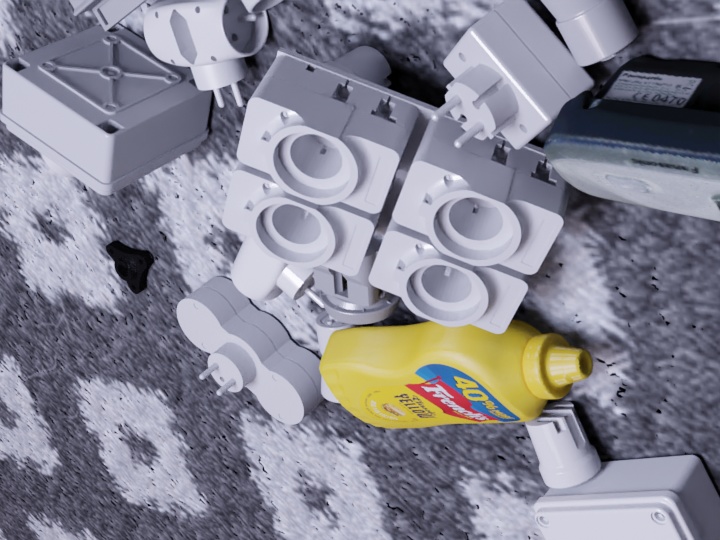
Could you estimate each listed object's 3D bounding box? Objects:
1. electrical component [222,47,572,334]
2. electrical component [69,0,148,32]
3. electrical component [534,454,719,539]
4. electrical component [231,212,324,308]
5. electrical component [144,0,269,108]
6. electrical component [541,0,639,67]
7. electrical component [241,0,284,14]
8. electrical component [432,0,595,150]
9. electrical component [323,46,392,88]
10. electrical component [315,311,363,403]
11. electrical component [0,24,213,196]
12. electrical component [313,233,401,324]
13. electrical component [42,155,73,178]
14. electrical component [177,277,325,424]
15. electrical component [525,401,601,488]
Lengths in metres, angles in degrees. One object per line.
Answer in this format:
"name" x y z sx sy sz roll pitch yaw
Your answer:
"electrical component" 0.019 -0.041 0.640 0.186 0.060 0.105 21 135 1
"electrical component" -0.147 -0.218 0.701 0.121 0.063 0.078 -18 106 47
"electrical component" 0.188 0.182 0.705 0.109 0.056 0.108 -16 107 47
"electrical component" -0.051 -0.005 0.788 0.079 0.044 0.077 42 138 10
"electrical component" -0.099 -0.147 0.726 0.077 0.043 0.079 5 122 39
"electrical component" 0.114 -0.138 0.549 0.044 0.044 0.065 -16 113 46
"electrical component" -0.064 -0.189 0.668 0.040 0.040 0.046 -29 92 48
"electrical component" 0.072 -0.096 0.580 0.065 0.077 0.047 50 161 1
"electrical component" -0.007 -0.115 0.667 0.040 0.046 0.040 23 132 28
"electrical component" -0.012 0.061 0.806 0.044 0.044 0.065 10 120 36
"electrical component" -0.180 -0.119 0.771 0.109 0.109 0.056 34 134 18
"electrical component" 0.000 0.000 0.738 0.078 0.058 0.057 18 127 32
"electrical component" -0.223 -0.106 0.870 0.065 0.044 0.044 -21 104 42
"electrical component" -0.096 0.073 0.862 0.138 0.074 0.052 41 138 10
"electrical component" 0.134 0.116 0.718 0.040 0.040 0.046 -13 105 46
